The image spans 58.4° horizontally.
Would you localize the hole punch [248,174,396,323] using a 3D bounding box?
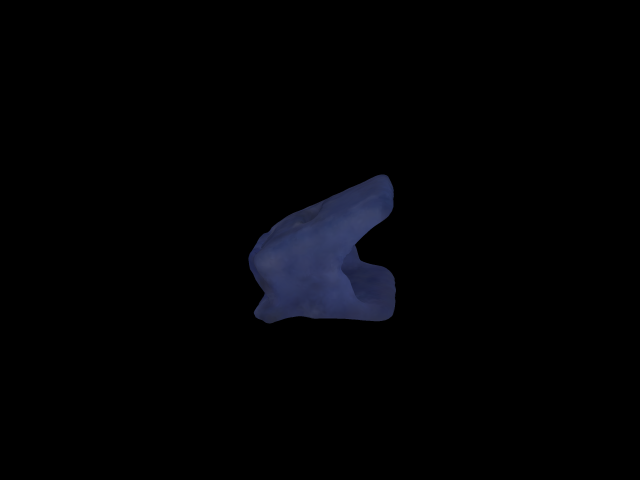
[{"bbox_3d":[0.004,0.001,0.400,0.101,0.091,0.108,1,15,5],"label":"hole punch"}]
